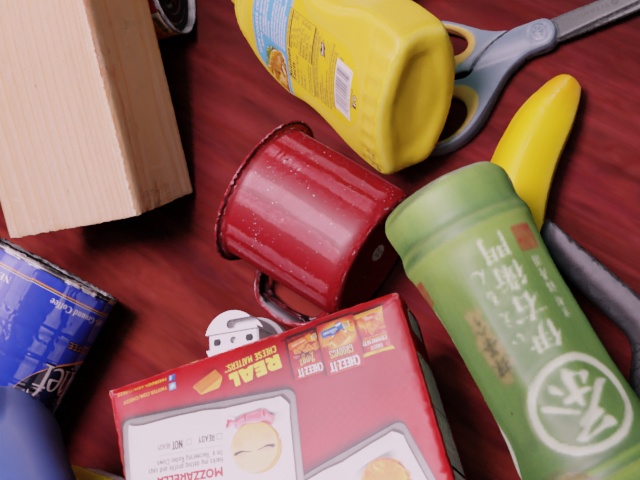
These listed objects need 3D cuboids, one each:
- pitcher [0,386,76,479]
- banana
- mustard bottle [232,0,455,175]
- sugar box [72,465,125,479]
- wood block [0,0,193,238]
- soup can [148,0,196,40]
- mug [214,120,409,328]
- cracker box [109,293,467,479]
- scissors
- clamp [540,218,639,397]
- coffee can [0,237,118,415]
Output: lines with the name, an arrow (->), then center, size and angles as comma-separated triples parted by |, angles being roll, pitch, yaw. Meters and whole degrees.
pitcher -> -0.153, 0.201, 0.509 | 0.145, 0.149, 0.243 | -41, 48, 3
banana -> 0.120, 0.001, 0.593 | 0.069, 0.037, 0.198 | -2, 74, -5
mustard bottle -> 0.000, -0.127, 0.643 | 0.058, 0.096, 0.192 | -25, 48, -25
sugar box -> -0.076, 0.197, 0.599 | 0.176, 0.048, 0.093 | 12, 78, 25
wood block -> -0.156, -0.115, 0.654 | 0.091, 0.090, 0.206 | -10, 99, 18
soup can -> -0.144, -0.162, 0.725 | 0.102, 0.068, 0.068 | -10, 70, 18
mug -> -0.004, 0.001, 0.616 | 0.082, 0.093, 0.117 | 31, 118, 20
cracker box -> -0.002, 0.155, 0.526 | 0.164, 0.072, 0.214 | -20, 66, 11
scissors -> 0.124, -0.102, 0.632 | 0.202, 0.016, 0.096 | -4, 74, 20
clamp -> 0.197, 0.044, 0.532 | 0.120, 0.039, 0.171 | -27, 80, 20
coffee can -> -0.203, 0.075, 0.654 | 0.103, 0.102, 0.140 | 25, 84, 25
